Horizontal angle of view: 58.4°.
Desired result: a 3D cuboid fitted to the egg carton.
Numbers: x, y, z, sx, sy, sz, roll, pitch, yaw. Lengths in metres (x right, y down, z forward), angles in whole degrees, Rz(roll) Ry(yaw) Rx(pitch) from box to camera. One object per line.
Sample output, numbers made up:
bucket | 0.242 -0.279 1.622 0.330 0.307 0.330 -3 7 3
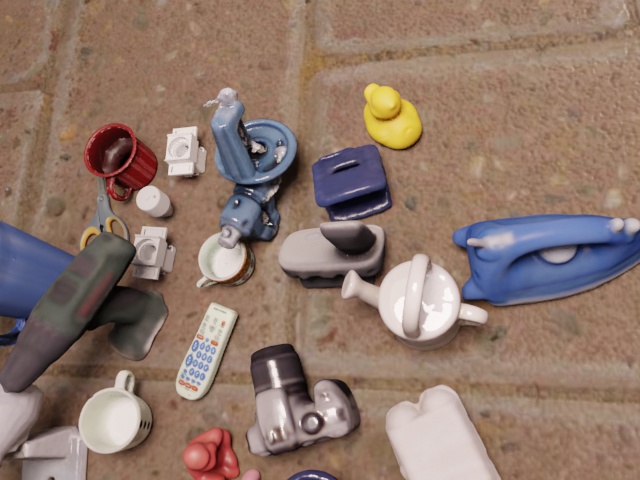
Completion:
egg carton | 0.148 0.264 0.707 0.107 0.069 0.150 -28 69 5

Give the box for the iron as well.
iron | 0.298 0.003 0.707 0.258 0.142 0.118 -10 72 11

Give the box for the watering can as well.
watering can | 0.114 0.077 0.704 0.172 0.194 0.101 -11 71 11

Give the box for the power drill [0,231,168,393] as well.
power drill | -0.308 0.109 0.794 0.075 0.209 0.230 22 80 20

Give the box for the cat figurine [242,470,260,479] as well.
cat figurine | -0.113 0.362 0.717 0.067 0.118 0.128 24 81 20

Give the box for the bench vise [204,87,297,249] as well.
bench vise | -0.096 -0.098 0.795 0.121 0.220 0.207 -5 73 13

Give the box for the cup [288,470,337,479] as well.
cup | 0.008 0.340 0.706 0.091 0.095 0.117 -37 69 2

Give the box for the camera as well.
camera | -0.036 0.204 0.754 0.143 0.101 0.137 -19 70 8

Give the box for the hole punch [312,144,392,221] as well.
hole punch | 0.040 -0.088 0.827 0.108 0.091 0.101 -17 70 9

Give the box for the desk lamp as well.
desk lamp | -0.412 0.287 0.764 0.117 0.214 0.203 -9 72 12

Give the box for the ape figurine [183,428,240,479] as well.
ape figurine | -0.152 0.289 0.763 0.076 0.092 0.078 17 79 18

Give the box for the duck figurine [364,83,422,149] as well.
duck figurine | 0.103 -0.189 0.844 0.077 0.086 0.104 -40 68 0

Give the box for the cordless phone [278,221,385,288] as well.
cordless phone | 0.007 0.003 0.758 0.147 0.185 0.094 -7 72 13
